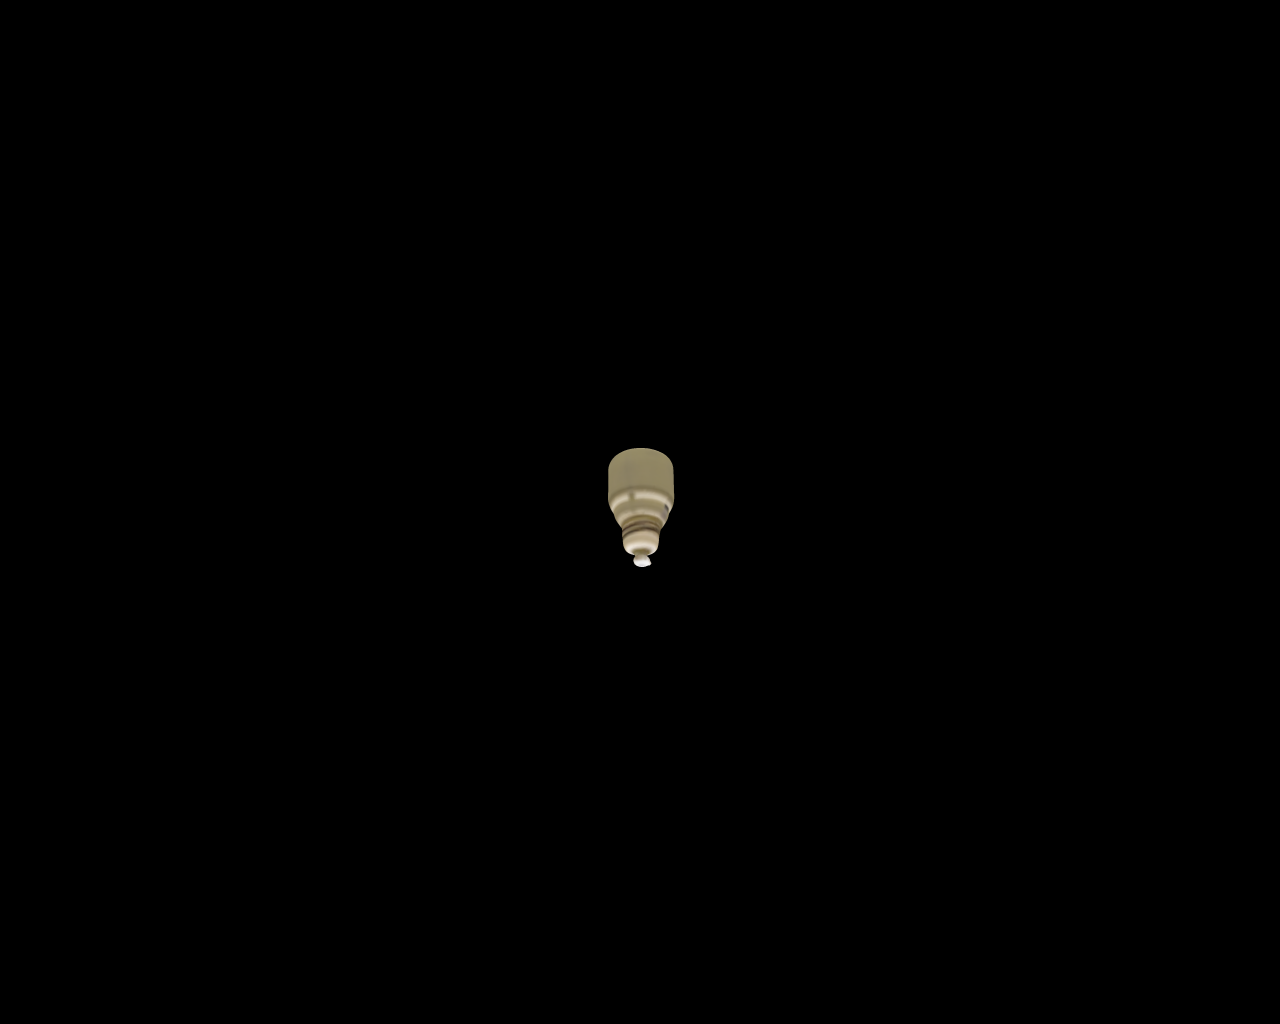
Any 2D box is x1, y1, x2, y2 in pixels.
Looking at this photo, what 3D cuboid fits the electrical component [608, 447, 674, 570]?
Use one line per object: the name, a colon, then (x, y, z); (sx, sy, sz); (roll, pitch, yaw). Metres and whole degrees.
electrical component: (0.001, -0.003, 0.650); (0.040, 0.078, 0.040); (0, -29, 0)
